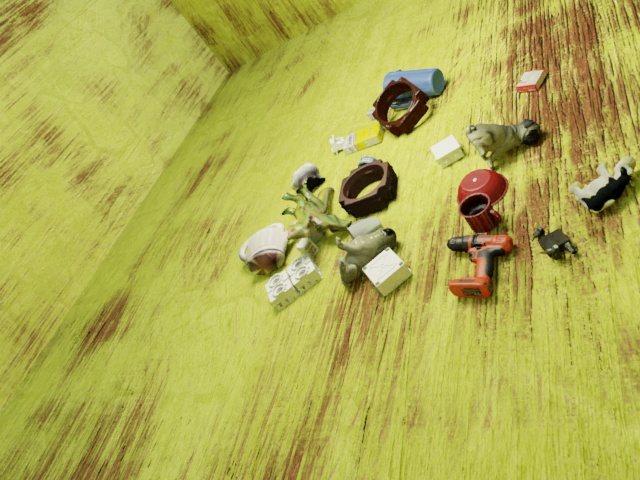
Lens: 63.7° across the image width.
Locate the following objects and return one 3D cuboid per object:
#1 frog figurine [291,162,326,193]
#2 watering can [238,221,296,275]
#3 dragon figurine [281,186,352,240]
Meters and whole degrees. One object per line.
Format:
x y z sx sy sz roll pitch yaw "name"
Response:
-0.073 -0.269 2.174 0.136 0.121 0.162 -57 43 9 "frog figurine"
-0.166 0.007 1.951 0.345 0.102 0.230 -25 37 16 "watering can"
0.006 -0.094 1.867 0.245 0.119 0.415 36 38 24 "dragon figurine"
